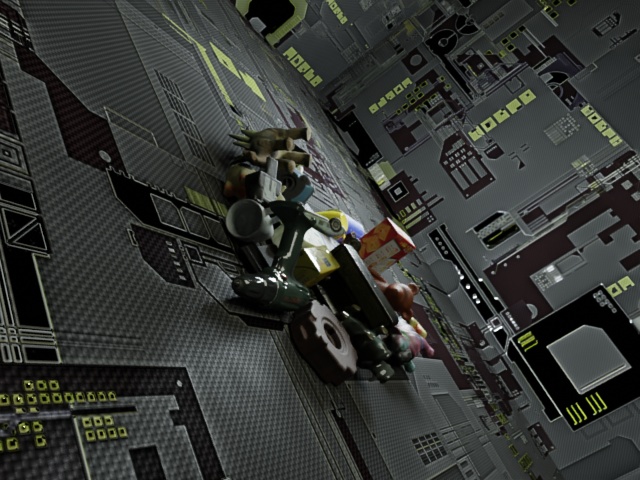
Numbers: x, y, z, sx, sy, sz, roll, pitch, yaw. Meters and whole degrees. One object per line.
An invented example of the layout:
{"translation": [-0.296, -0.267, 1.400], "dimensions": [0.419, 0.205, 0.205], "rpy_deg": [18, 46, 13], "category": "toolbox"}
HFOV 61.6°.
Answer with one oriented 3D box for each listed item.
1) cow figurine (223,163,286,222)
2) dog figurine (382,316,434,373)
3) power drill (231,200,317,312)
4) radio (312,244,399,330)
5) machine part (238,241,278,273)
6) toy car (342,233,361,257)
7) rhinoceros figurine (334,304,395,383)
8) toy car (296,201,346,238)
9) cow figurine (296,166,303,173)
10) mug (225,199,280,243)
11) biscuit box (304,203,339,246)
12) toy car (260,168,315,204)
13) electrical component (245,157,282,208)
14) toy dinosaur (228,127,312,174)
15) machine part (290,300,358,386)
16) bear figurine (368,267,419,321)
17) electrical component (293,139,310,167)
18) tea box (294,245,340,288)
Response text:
{"translation": [-0.143, -0.108, 1.269], "dimensions": [0.194, 0.085, 0.127], "rpy_deg": [41, 25, -36], "category": "cow figurine"}
{"translation": [0.211, 0.268, 1.472], "dimensions": [0.219, 0.108, 0.192], "rpy_deg": [35, 25, -45], "category": "dog figurine"}
{"translation": [-0.076, 0.032, 1.015], "dimensions": [0.231, 0.086, 0.207], "rpy_deg": [41, 51, -57], "category": "power drill"}
{"translation": [0.074, 0.135, 1.289], "dimensions": [0.229, 0.131, 0.073], "rpy_deg": [59, 17, 15], "category": "radio"}
{"translation": [-0.119, 0.035, 1.109], "dimensions": [0.084, 0.039, 0.139], "rpy_deg": [51, 16, 8], "category": "machine part"}
{"translation": [0.088, 0.083, 1.370], "dimensions": [0.089, 0.053, 0.202], "rpy_deg": [143, -67, -78], "category": "toy car"}
{"translation": [0.092, 0.233, 1.194], "dimensions": [0.190, 0.112, 0.073], "rpy_deg": [45, 29, 15], "category": "rhinoceros figurine"}
{"translation": [-0.025, -0.049, 1.406], "dimensions": [0.201, 0.056, 0.073], "rpy_deg": [22, -14, -25], "category": "toy car"}
{"translation": [-0.076, -0.177, 1.645], "dimensions": [0.167, 0.068, 0.098], "rpy_deg": [27, 36, -53], "category": "cow figurine"}
{"translation": [-0.128, -0.038, 1.120], "dimensions": [0.081, 0.110, 0.107], "rpy_deg": [66, 7, 17], "category": "mug"}
{"translation": [-0.003, -0.005, 1.501], "dimensions": [0.202, 0.059, 0.063], "rpy_deg": [51, 14, -8], "category": "biscuit box"}
{"translation": [-0.094, -0.145, 1.485], "dimensions": [0.162, 0.109, 0.103], "rpy_deg": [42, -13, 15], "category": "toy car"}
{"translation": [-0.124, -0.119, 1.164], "dimensions": [0.074, 0.048, 0.119], "rpy_deg": [24, 60, -49], "category": "electrical component"}
{"translation": [-0.121, -0.245, 1.391], "dimensions": [0.471, 0.199, 0.105], "rpy_deg": [-44, 140, -70], "category": "toy dinosaur"}
{"translation": [0.012, 0.206, 1.094], "dimensions": [0.179, 0.056, 0.179], "rpy_deg": [50, 15, -18], "category": "machine part"}
{"translation": [0.165, 0.140, 1.460], "dimensions": [0.196, 0.120, 0.131], "rpy_deg": [17, -14, 17], "category": "bear figurine"}
{"translation": [-0.099, -0.264, 1.674], "dimensions": [0.134, 0.115, 0.058], "rpy_deg": [32, 31, -56], "category": "electrical component"}
{"translation": [-0.029, 0.066, 1.196], "dimensions": [0.068, 0.098, 0.169], "rpy_deg": [55, 16, 6], "category": "tea box"}
